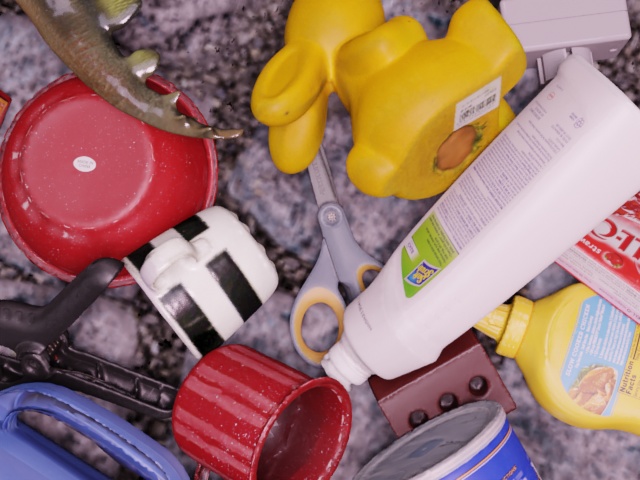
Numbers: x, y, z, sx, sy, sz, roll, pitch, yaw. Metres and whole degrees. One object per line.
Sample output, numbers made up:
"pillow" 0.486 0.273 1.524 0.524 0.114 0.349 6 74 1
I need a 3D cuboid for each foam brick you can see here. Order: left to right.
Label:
"foam brick" 0.079 0.100 0.697 0.078 0.051 0.053 -30 100 0

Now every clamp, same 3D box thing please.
"clamp" -0.178 0.064 0.700 0.172 0.039 0.120 -1 115 16

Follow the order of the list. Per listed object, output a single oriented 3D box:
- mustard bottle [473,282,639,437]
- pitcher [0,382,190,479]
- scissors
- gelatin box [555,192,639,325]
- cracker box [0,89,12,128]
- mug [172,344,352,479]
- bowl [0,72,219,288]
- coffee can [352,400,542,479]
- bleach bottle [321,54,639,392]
"mustard bottle" 0.192 0.080 0.695 0.191 0.058 0.096 20 75 5
"pitcher" -0.202 0.167 0.674 0.243 0.145 0.149 33 60 10
"scissors" -0.005 0.001 0.739 0.096 0.016 0.202 -31 82 -1
"gelatin box" 0.201 0.006 0.694 0.089 0.030 0.073 39 56 22
"cracker box" -0.294 -0.027 0.685 0.072 0.164 0.213 19 84 7
"mug" -0.044 0.128 0.680 0.082 0.093 0.117 22 89 36
"bowl" -0.153 -0.049 0.734 0.162 0.055 0.162 0 83 4
"coffee can" 0.095 0.180 0.621 0.103 0.103 0.140 -30 92 -1
"bleach bottle" 0.097 0.001 0.674 0.251 0.102 0.068 -43 114 14
